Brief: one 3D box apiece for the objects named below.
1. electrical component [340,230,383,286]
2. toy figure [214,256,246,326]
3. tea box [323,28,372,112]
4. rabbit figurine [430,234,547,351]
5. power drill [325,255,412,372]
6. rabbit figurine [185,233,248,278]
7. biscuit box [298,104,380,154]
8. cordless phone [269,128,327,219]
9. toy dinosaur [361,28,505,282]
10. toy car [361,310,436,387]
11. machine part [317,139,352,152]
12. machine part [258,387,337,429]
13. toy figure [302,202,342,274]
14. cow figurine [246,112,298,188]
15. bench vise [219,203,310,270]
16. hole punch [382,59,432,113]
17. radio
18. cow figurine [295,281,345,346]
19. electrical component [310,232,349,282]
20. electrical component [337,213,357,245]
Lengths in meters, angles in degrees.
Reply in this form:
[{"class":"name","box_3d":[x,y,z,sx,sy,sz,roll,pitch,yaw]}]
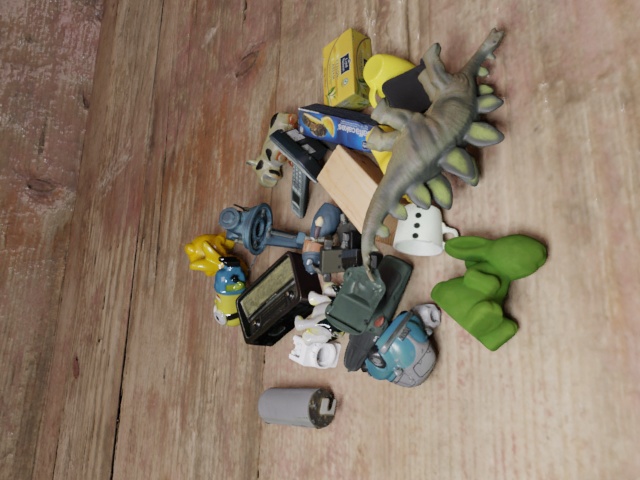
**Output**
[{"class":"electrical component","box_3d":[0.082,0.039,1.047,0.048,0.075,0.119,-8,70,50]},{"class":"toy figure","box_3d":[-0.219,0.130,1.333,0.082,0.089,0.180,-96,12,-73]},{"class":"tea box","box_3d":[0.062,-0.366,1.192,0.098,0.068,0.169,-23,62,45]},{"class":"rabbit figurine","box_3d":[0.264,0.059,0.821,0.170,0.121,0.159,-48,38,5]},{"class":"power drill","box_3d":[0.081,0.129,0.930,0.086,0.207,0.232,27,88,27]},{"class":"rabbit figurine","box_3d":[-0.263,0.048,1.412,0.173,0.162,0.122,32,92,31]},{"class":"biscuit box","box_3d":[0.048,-0.235,1.122,0.203,0.063,0.059,22,124,34]},{"class":"cordless phone","box_3d":[-0.058,-0.152,1.247,0.147,0.089,0.184,45,141,36]},{"class":"toy dinosaur","box_3d":[0.175,-0.156,0.873,0.199,0.105,0.471,36,84,17]},{"class":"toy car","box_3d":[0.138,0.199,0.903,0.103,0.109,0.161,37,149,16]},{"class":"machine part","box_3d":[0.026,-0.227,1.219,0.084,0.039,0.139,-59,40,7]},{"class":"machine part","box_3d":[-0.051,0.344,1.109,0.243,0.079,0.079,-14,69,46]},{"class":"toy figure","box_3d":[-0.001,-0.003,1.153,0.058,0.064,0.154,13,78,59]},{"class":"cow figurine","box_3d":[-0.112,-0.225,1.345,0.127,0.085,0.194,27,102,44]},{"class":"bench vise","box_3d":[-0.119,-0.011,1.246,0.241,0.223,0.129,11,69,19]},{"class":"hole punch","box_3d":[0.191,-0.256,1.008,0.116,0.092,0.142,-25,53,6]},{"class":"radio","box_3d":[-0.096,0.140,1.225,0.229,0.073,0.131,-43,50,34]},{"class":"cow figurine","box_3d":[0.025,0.133,1.051,0.098,0.068,0.167,-8,27,27]},{"class":"electrical component","box_3d":[0.022,0.033,1.100,0.045,0.078,0.102,-127,30,-65]},{"class":"electrical component","box_3d":[0.065,-0.015,1.118,0.063,0.021,0.094,-19,71,45]}]
